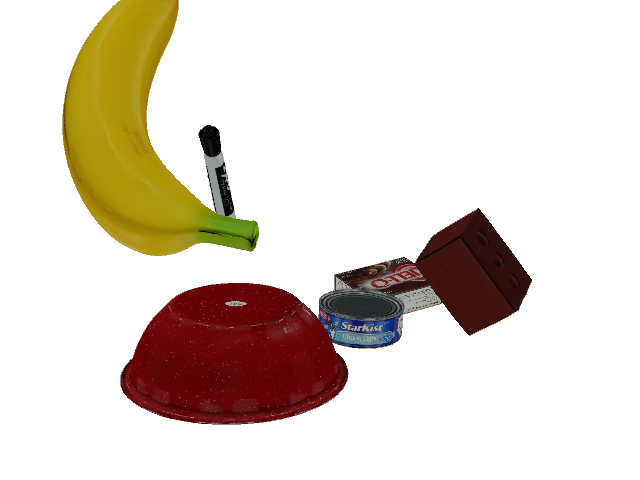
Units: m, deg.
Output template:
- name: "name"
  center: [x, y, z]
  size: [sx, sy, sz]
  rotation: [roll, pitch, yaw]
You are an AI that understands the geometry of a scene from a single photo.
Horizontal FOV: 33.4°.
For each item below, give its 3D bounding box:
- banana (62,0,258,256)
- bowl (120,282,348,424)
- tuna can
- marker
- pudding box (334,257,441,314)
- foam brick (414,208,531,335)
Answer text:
- name: "banana"
  center: [-0.083, -0.056, 0.486]
  size: [0.069, 0.037, 0.198]
  rotation: [-5, 46, -17]
- name: "bowl"
  center: [-0.060, 0.070, 0.749]
  size: [0.162, 0.055, 0.162]
  rotation: [0, 16, 0]
- name: "tuna can"
  center: [0.040, 0.078, 1.067]
  size: [0.086, 0.034, 0.086]
  rotation: [3, 16, -1]
- name: "marker"
  center: [-0.096, -0.059, 0.993]
  size: [0.020, 0.020, 0.121]
  rotation: [0, -42, 6]
- name: "pudding box"
  center: [0.087, 0.063, 1.371]
  size: [0.113, 0.039, 0.090]
  rotation: [-15, 25, -25]
- name: "foam brick"
  center: [0.123, 0.026, 0.857]
  size: [0.051, 0.078, 0.053]
  rotation: [-32, 10, 35]
